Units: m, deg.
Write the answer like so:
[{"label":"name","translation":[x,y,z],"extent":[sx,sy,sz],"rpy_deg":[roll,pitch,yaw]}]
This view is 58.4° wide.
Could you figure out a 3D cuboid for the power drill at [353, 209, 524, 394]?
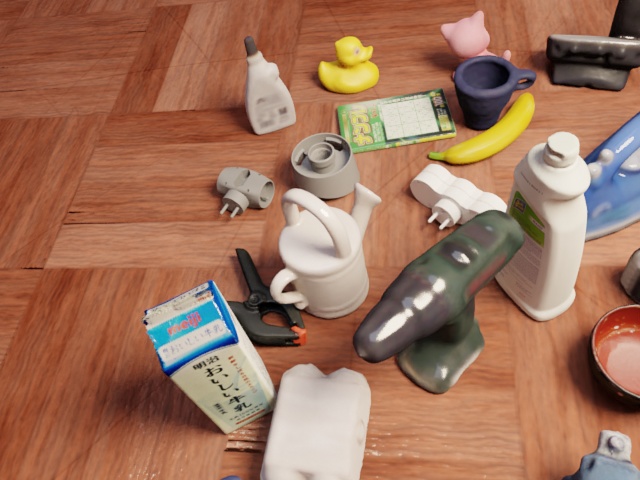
[{"label":"power drill","translation":[0.128,0.080,0.609],"extent":[0.075,0.209,0.230],"rpy_deg":[35,67,29]}]

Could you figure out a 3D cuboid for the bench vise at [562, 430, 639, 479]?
[{"label":"bench vise","translation":[0.227,0.252,0.462],"extent":[0.121,0.220,0.207],"rpy_deg":[-5,54,7]}]

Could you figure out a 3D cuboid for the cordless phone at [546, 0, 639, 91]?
[{"label":"cordless phone","translation":[0.424,-0.326,0.857],"extent":[0.147,0.185,0.094],"rpy_deg":[7,57,15]}]

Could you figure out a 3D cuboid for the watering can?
[{"label":"watering can","translation":[0.005,0.001,0.695],"extent":[0.100,0.194,0.173],"rpy_deg":[14,59,19]}]

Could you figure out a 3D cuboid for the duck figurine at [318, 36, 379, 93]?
[{"label":"duck figurine","translation":[0.045,-0.303,0.970],"extent":[0.104,0.086,0.077],"rpy_deg":[-1,55,10]}]

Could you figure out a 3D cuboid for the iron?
[{"label":"iron","translation":[0.390,-0.102,0.732],"extent":[0.258,0.142,0.118],"rpy_deg":[-35,56,-14]}]

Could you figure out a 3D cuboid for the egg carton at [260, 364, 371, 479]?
[{"label":"egg carton","translation":[-0.002,0.211,0.626],"extent":[0.107,0.069,0.150],"rpy_deg":[3,56,12]}]

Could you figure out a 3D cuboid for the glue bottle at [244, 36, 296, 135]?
[{"label":"glue bottle","translation":[-0.090,-0.245,0.899],"extent":[0.078,0.173,0.037],"rpy_deg":[-17,54,-2]}]

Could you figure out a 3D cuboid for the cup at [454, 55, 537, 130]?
[{"label":"cup","translation":[0.260,-0.217,0.865],"extent":[0.117,0.095,0.091],"rpy_deg":[-3,55,8]}]

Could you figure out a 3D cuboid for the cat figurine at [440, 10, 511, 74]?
[{"label":"cat figurine","translation":[0.253,-0.302,0.913],"extent":[0.067,0.118,0.127],"rpy_deg":[-36,57,-15]}]

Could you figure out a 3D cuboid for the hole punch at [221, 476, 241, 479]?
[{"label":"hole punch","translation":[-0.097,0.303,0.565],"extent":[0.109,0.091,0.101],"rpy_deg":[-30,55,-11]}]

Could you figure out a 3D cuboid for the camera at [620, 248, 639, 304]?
[{"label":"camera","translation":[0.448,0.038,0.648],"extent":[0.137,0.101,0.142],"rpy_deg":[-32,56,-13]}]
